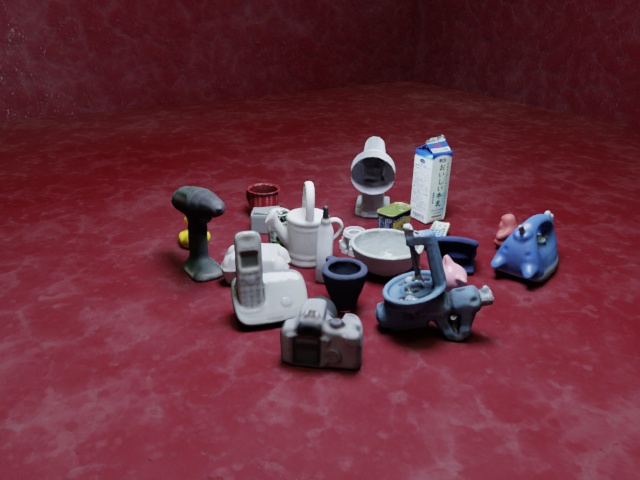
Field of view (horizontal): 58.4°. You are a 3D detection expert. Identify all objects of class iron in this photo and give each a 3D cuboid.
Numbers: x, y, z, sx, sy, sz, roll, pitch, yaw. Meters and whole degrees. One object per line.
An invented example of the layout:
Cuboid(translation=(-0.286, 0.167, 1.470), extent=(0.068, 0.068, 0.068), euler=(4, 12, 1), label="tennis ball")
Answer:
Cuboid(translation=(0.501, -0.001, 1.336), extent=(0.118, 0.141, 0.259), euler=(20, 30, 35), label="iron")

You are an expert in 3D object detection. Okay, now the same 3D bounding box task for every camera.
Cuboid(translation=(0.009, 0.151, 1.025), extent=(0.143, 0.101, 0.137), euler=(4, 25, 6), label="camera")

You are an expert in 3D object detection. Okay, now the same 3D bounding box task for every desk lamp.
Cuboid(translation=(0.147, -0.171, 1.605), extent=(0.118, 0.214, 0.203), euler=(3, 25, 5), label="desk lamp")

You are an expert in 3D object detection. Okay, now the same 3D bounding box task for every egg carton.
Cuboid(translation=(-0.141, 0.053, 1.271), extent=(0.150, 0.069, 0.107), euler=(2, 24, 1), label="egg carton")

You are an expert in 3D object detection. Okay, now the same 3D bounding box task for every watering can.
Cuboid(translation=(-0.036, -0.040, 1.331), extent=(0.173, 0.194, 0.100), euler=(-11, 27, -24), label="watering can")

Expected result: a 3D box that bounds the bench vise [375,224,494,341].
Cuboid(translation=(0.212, 0.071, 1.066), extent=(0.207, 0.220, 0.121), euler=(-3, 25, -10), label="bench vise")

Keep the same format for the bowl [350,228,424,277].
Cuboid(translation=(0.151, 0.037, 1.314), extent=(0.167, 0.075, 0.167), euler=(1, 24, 0), label="bowl")

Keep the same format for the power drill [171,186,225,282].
Cuboid(translation=(-0.260, -0.021, 1.260), extent=(0.076, 0.208, 0.228), euler=(-15, 29, -31), label="power drill")

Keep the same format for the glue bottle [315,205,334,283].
Cuboid(translation=(0.012, 0.005, 1.260), extent=(0.037, 0.173, 0.078), euler=(3, 25, 4), label="glue bottle")

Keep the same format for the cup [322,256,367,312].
Cuboid(translation=(0.042, 0.090, 1.168), extent=(0.092, 0.095, 0.117), euler=(-11, 27, -26), label="cup")

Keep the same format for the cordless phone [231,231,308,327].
Cuboid(translation=(-0.099, 0.068, 1.100), extent=(0.148, 0.185, 0.094), euler=(-8, 26, -19), label="cordless phone")

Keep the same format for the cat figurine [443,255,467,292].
Cuboid(translation=(0.264, 0.079, 1.175), extent=(0.067, 0.118, 0.128), euler=(3, 24, 4), label="cat figurine")

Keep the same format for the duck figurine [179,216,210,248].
Cuboid(translation=(-0.316, -0.034, 1.435), extent=(0.077, 0.086, 0.104), euler=(1, 24, 0), label="duck figurine")

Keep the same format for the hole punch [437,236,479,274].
Cuboid(translation=(0.313, 0.019, 1.344), extent=(0.108, 0.091, 0.101), euler=(6, 25, 10), label="hole punch")

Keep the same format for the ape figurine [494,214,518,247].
Cuboid(translation=(0.471, -0.023, 1.443), extent=(0.078, 0.092, 0.075), euler=(-16, 30, -34), label="ape figurine")
